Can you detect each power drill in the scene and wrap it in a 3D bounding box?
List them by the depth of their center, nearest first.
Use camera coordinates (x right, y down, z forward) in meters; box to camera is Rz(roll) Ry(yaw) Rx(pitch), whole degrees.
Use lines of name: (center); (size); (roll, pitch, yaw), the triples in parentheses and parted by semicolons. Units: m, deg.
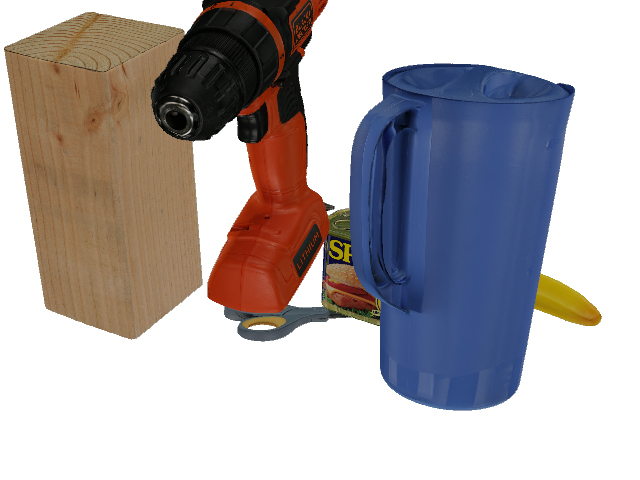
power drill: (-0.038, -0.052, 0.609); (0.057, 0.188, 0.184); (12, 38, 16)

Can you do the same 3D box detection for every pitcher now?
pitcher: (0.096, -0.002, 0.775); (0.149, 0.243, 0.145); (4, 20, 4)

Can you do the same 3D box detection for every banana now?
banana: (0.190, 0.053, 1.106); (0.198, 0.037, 0.069); (8, 40, 12)

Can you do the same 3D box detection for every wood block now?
wood block: (-0.151, -0.046, 0.767); (0.090, 0.206, 0.090); (16, 34, 26)

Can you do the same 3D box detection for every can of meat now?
can of meat: (0.049, 0.027, 0.975); (0.102, 0.084, 0.057); (17, 29, 28)

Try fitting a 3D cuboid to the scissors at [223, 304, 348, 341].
scissors: (-0.009, 0.090, 1.188); (0.201, 0.016, 0.096); (4, 22, 1)
